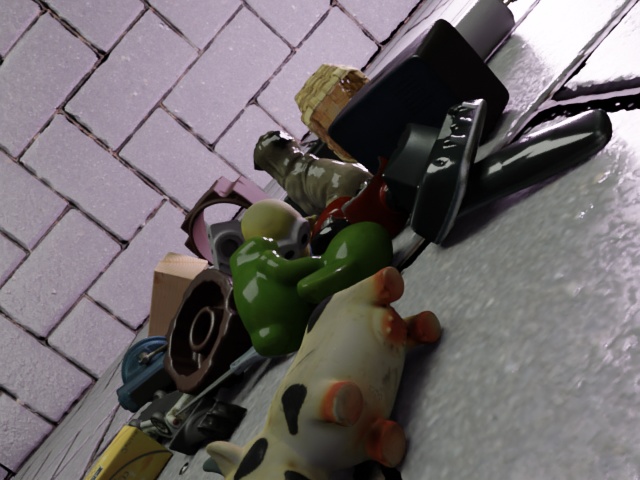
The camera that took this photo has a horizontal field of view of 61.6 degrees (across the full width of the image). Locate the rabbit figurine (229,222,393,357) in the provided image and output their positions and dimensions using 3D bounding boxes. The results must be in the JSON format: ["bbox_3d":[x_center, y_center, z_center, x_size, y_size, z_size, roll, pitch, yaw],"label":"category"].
[{"bbox_3d":[-0.002,0.038,0.557,0.170,0.121,0.159,-32,18,8],"label":"rabbit figurine"}]

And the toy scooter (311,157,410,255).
[{"bbox_3d":[0.065,-0.047,0.654,0.184,0.075,0.135,-39,19,32],"label":"toy scooter"}]

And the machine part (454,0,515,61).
[{"bbox_3d":[0.228,-0.301,0.859,0.243,0.079,0.079,-49,12,-1],"label":"machine part"}]

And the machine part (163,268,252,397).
[{"bbox_3d":[-0.151,0.127,0.748,0.179,0.056,0.179,-28,50,39],"label":"machine part"}]

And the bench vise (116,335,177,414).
[{"bbox_3d":[-0.274,0.209,0.991,0.223,0.128,0.241,-50,16,-13],"label":"bench vise"}]

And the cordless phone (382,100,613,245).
[{"bbox_3d":[0.160,-0.085,0.481,0.184,0.088,0.146,-24,25,39],"label":"cordless phone"}]

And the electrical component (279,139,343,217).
[{"bbox_3d":[-0.005,-0.098,0.972,0.134,0.115,0.058,-53,8,-18],"label":"electrical component"}]

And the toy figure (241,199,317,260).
[{"bbox_3d":[-0.053,0.014,0.717,0.180,0.089,0.082,82,-154,-67],"label":"toy figure"}]

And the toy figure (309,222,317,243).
[{"bbox_3d":[-0.002,-0.001,0.800,0.154,0.058,0.064,-30,32,55],"label":"toy figure"}]

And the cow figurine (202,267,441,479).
[{"bbox_3d":[-0.003,0.119,0.371,0.127,0.085,0.195,-27,27,47],"label":"cow figurine"}]

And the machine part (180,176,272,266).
[{"bbox_3d":[-0.189,-0.024,1.193,0.201,0.201,0.087,-43,17,27],"label":"machine part"}]

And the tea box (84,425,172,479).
[{"bbox_3d":[-0.287,0.344,0.729,0.169,0.068,0.098,-55,13,-31],"label":"tea box"}]

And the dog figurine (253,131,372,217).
[{"bbox_3d":[-0.009,-0.108,0.842,0.172,0.190,0.121,-31,22,52],"label":"dog figurine"}]

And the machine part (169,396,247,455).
[{"bbox_3d":[-0.139,0.222,0.652,0.084,0.039,0.139,-47,7,-37],"label":"machine part"}]

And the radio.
[{"bbox_3d":[0.116,-0.157,0.681,0.073,0.131,0.229,-54,12,-23],"label":"radio"}]

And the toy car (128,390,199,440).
[{"bbox_3d":[-0.230,0.262,0.812,0.202,0.056,0.073,-33,14,50],"label":"toy car"}]
